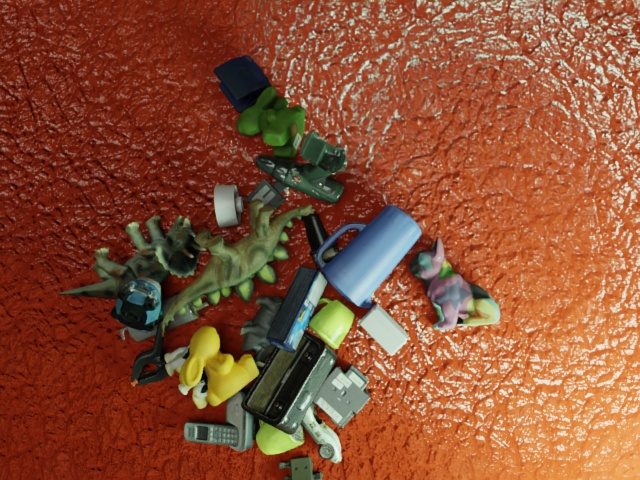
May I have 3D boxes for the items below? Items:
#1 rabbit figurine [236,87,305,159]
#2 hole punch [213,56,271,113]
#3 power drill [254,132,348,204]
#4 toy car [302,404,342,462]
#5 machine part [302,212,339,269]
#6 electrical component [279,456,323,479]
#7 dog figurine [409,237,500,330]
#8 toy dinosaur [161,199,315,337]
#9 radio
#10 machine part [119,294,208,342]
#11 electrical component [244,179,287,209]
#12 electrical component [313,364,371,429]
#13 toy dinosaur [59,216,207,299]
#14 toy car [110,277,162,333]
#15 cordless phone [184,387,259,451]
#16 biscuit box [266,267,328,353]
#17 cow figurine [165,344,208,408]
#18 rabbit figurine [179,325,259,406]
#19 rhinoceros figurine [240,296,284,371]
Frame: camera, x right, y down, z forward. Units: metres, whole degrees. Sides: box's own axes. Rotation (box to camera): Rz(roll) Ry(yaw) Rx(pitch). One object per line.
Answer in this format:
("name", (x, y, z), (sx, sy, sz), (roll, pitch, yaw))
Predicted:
("rabbit figurine", (-0.133, -0.301, 1.350), (0.170, 0.121, 0.159), (16, 84, 22))
("hole punch", (-0.199, -0.407, 1.377), (0.116, 0.092, 0.142), (-37, 79, -1))
("power drill", (-0.037, -0.172, 1.279), (0.232, 0.207, 0.086), (27, 63, -9))
("toy car", (-0.012, 0.448, 1.301), (0.056, 0.073, 0.202), (-39, 83, 1))
("machine part", (-0.003, -0.004, 1.351), (0.084, 0.039, 0.139), (-25, 86, 12))
("electrical component", (-0.045, 0.575, 1.315), (0.102, 0.045, 0.078), (-15, 56, 2))
("dog figurine", (0.316, 0.100, 1.275), (0.192, 0.108, 0.219), (-9, 83, 7))
("toy dinosaur", (-0.208, 0.056, 1.285), (0.471, 0.105, 0.198), (-32, 121, -5))
("radio", (-0.068, 0.328, 1.263), (0.131, 0.073, 0.229), (17, 68, 40))
("machine part", (-0.398, 0.192, 1.362), (0.243, 0.079, 0.079), (-22, 84, 6))
("electrical component", (-0.125, -0.117, 1.367), (0.119, 0.047, 0.075), (-41, 83, 4))
("electrical component", (0.056, 0.371, 1.303), (0.115, 0.058, 0.134), (44, 83, 6))
("toy dinosaur", (-0.458, 0.075, 1.363), (0.405, 0.131, 0.192), (-40, 82, 9))
("toy car", (-0.425, 0.140, 1.277), (0.109, 0.161, 0.103), (21, 44, -6))
("cordless phone", (-0.246, 0.435, 1.327), (0.184, 0.088, 0.146), (0, 86, 11))
("biscuit box", (-0.054, 0.165, 1.289), (0.063, 0.059, 0.202), (9, 61, 36))
("cow figurine", (-0.305, 0.335, 1.332), (0.098, 0.068, 0.167), (-30, 114, -4))
("rabbit figurine", (-0.255, 0.291, 1.271), (0.162, 0.122, 0.173), (-30, 92, -25))
("rhinoceros figurine", (-0.139, 0.228, 1.337), (0.112, 0.073, 0.190), (20, 87, -3))
